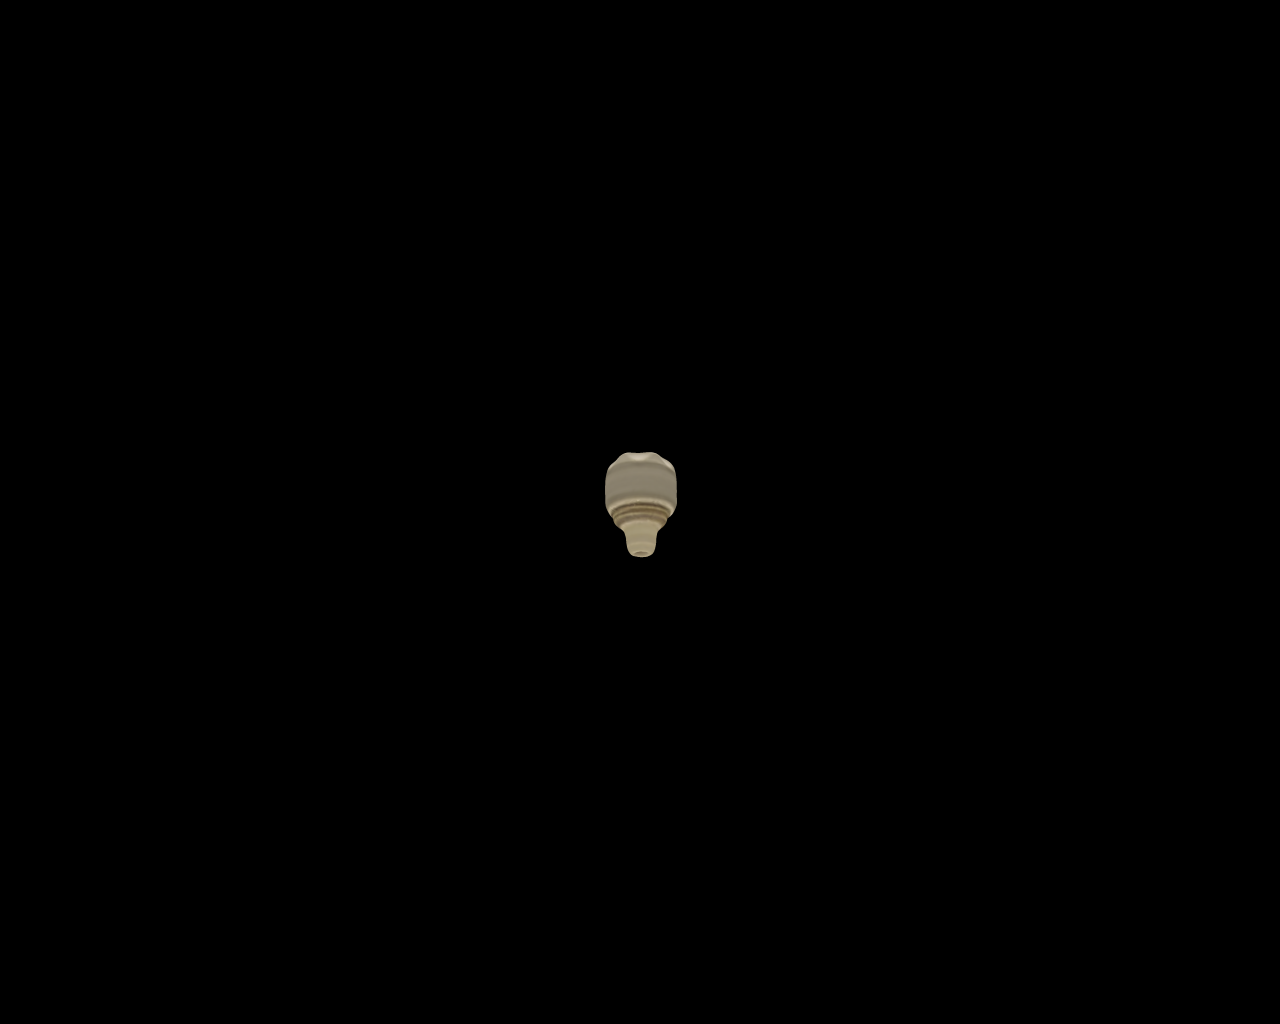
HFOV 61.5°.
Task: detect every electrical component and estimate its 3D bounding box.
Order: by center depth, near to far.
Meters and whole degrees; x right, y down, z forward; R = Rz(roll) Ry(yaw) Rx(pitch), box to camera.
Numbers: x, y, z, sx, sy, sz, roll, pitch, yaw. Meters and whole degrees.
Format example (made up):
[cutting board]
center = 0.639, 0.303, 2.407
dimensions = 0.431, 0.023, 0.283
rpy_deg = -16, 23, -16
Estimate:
[electrical component]
center = 0.001, -0.003, 0.650
dimensions = 0.043, 0.062, 0.043
rpy_deg = 0, -22, 0
